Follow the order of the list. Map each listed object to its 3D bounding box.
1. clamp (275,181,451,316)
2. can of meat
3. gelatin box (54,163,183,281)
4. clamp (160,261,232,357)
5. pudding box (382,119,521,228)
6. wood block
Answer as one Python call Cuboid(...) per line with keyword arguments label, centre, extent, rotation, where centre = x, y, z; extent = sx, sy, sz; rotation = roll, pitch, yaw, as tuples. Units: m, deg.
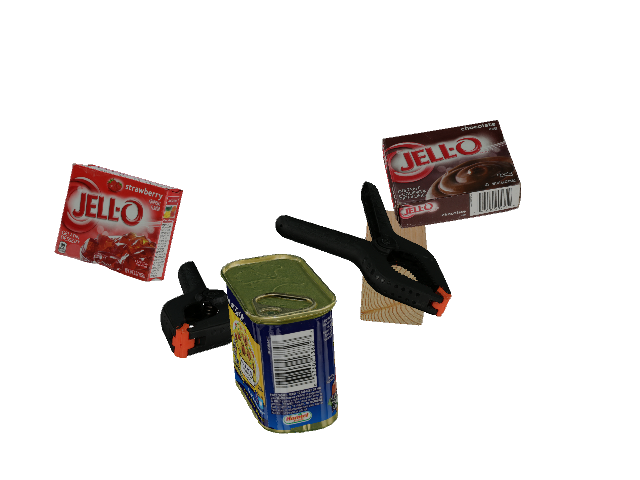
Cuboid(label="clamp", centre=(0.059, 0.014, 1.223), extent=(0.164, 0.036, 0.210), rotation=(-18, 51, -37))
Cuboid(label="can of meat", centre=(-0.025, 0.066, 0.690), extent=(0.057, 0.084, 0.102), rotation=(-9, 21, -16))
Cuboid(label="gelatin box", centre=(-0.157, -0.015, 0.826), extent=(0.089, 0.073, 0.030), rotation=(16, 7, 20))
Cuboid(label="clamp", centre=(-0.113, 0.062, 1.036), extent=(0.120, 0.039, 0.171), rotation=(8, 18, 22))
Cuboid(label="pudding box", centre=(0.118, -0.061, 0.976), extent=(0.113, 0.090, 0.039), rotation=(-8, -43, -1))
Cuboid(label="wood block", centre=(0.109, 0.036, 1.582), extent=(0.091, 0.090, 0.206), rotation=(5, 24, 2))
